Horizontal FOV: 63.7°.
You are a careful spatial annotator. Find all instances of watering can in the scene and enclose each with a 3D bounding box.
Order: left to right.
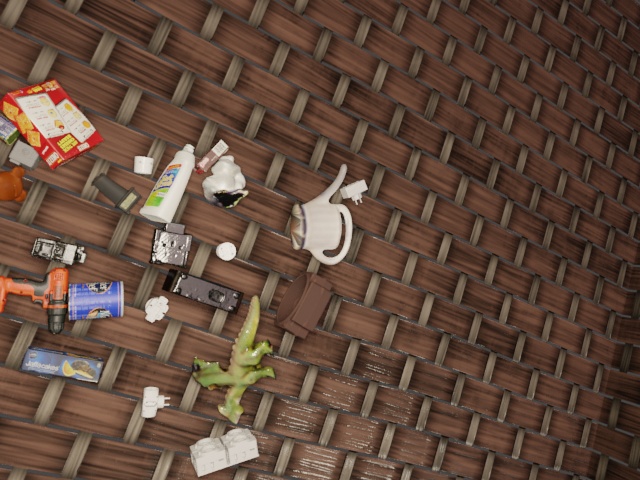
[{"bbox_3d":[0.005,-0.088,1.752,0.224,0.104,0.348,0,88,-23],"label":"watering can"}]

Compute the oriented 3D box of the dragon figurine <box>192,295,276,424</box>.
[{"bbox_3d":[-0.271,0.377,1.582,0.244,0.123,0.404,-14,109,-19],"label":"dragon figurine"}]

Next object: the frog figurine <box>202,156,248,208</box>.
[{"bbox_3d":[-0.308,-0.187,1.638,0.138,0.120,0.163,-13,58,-16],"label":"frog figurine"}]
